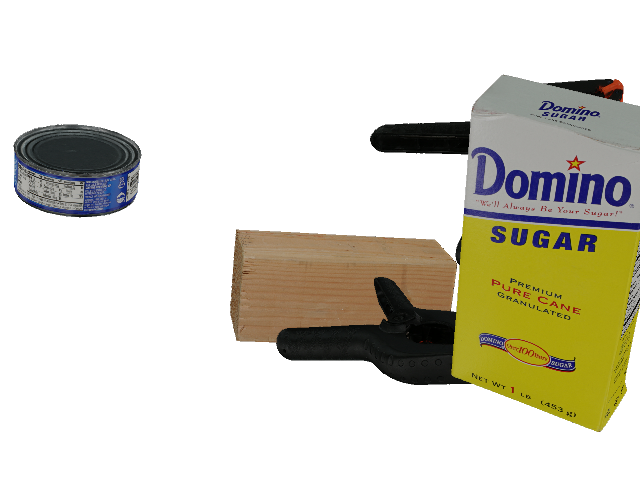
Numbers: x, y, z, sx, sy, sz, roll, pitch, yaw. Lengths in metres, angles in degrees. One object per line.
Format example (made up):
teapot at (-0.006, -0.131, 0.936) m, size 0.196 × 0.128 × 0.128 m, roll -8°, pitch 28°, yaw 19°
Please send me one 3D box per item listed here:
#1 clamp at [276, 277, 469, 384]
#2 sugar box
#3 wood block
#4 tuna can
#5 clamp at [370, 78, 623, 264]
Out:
clamp at (0.049, 0.074, 0.789) m, size 0.120 × 0.039 × 0.172 m, roll -29°, pitch 24°, yaw -24°
sugar box at (0.121, 0.010, 0.555) m, size 0.093 × 0.176 × 0.048 m, roll 18°, pitch 41°, yaw 26°
wood block at (0.019, 0.048, 1.053) m, size 0.206 × 0.091 × 0.090 m, roll 3°, pitch 15°, yaw -10°
tuna can at (-0.168, -0.049, 0.738) m, size 0.086 × 0.034 × 0.086 m, roll 7°, pitch 27°, yaw -4°
clamp at (0.164, -0.070, 0.884) m, size 0.210 × 0.164 × 0.036 m, roll -21°, pitch -39°, yaw -2°
